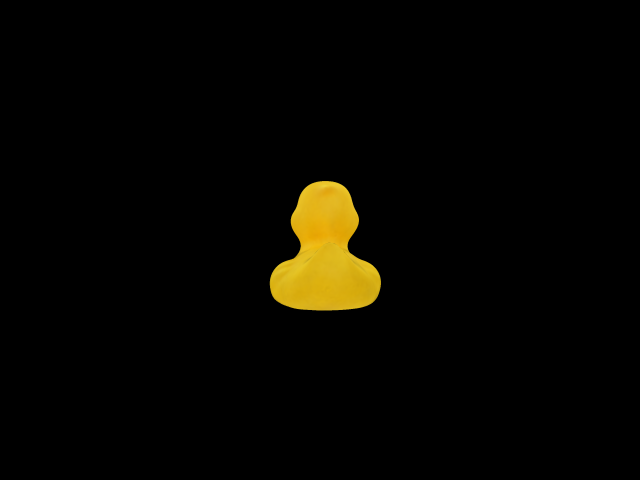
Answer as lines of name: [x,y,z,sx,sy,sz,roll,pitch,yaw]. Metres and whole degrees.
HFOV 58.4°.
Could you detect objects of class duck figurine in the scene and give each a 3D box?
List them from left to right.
duck figurine: [0.004,0.001,0.400,0.077,0.086,0.104,0,2,-3]
